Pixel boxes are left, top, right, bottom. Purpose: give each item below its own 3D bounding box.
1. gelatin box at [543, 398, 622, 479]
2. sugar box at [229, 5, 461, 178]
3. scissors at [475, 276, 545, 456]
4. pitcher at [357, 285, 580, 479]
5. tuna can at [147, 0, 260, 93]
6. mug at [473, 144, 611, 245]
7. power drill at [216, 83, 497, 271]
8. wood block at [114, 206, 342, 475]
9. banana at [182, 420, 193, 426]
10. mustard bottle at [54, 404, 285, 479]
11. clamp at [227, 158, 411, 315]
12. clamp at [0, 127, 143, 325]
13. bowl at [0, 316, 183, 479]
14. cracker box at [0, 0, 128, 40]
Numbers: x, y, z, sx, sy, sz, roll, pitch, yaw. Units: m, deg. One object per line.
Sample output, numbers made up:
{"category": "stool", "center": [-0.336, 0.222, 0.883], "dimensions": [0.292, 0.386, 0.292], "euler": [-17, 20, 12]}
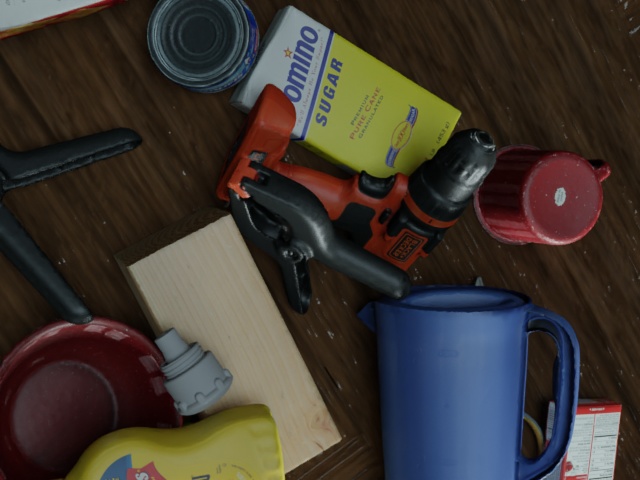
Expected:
{"category": "gelatin box", "center": [0.243, 0.194, 0.997], "dimensions": [0.073, 0.030, 0.089], "euler": [4, 94, -35]}
{"category": "sugar box", "center": [0.022, -0.112, 0.900], "dimensions": [0.176, 0.048, 0.093], "euler": [28, 86, -19]}
{"category": "scissors", "center": [0.147, 0.142, 0.977], "dimensions": [0.096, 0.016, 0.202], "euler": [-29, 102, -13]}
{"category": "pitcher", "center": [0.122, 0.161, 0.904], "dimensions": [0.144, 0.149, 0.243], "euler": [-4, 97, -24]}
{"category": "tuna can", "center": [-0.093, -0.161, 0.847], "dimensions": [0.086, 0.033, 0.086], "euler": [0, 92, 9]}
{"category": "mug", "center": [0.205, -0.043, 0.945], "dimensions": [0.117, 0.082, 0.093], "euler": [-22, 101, -15]}
{"category": "power drill", "center": [0.025, -0.051, 0.853], "dimensions": [0.187, 0.185, 0.057], "euler": [25, 44, -12]}
{"category": "wood block", "center": [-0.075, 0.085, 0.862], "dimensions": [0.090, 0.090, 0.206], "euler": [-29, 103, -13]}
{"category": "banana", "center": [-0.148, 0.245, 0.883], "dimensions": [0.069, 0.037, 0.197], "euler": [40, 81, -1]}
{"category": "mustard bottle", "center": [-0.123, 0.184, 0.786], "dimensions": [0.191, 0.058, 0.096], "euler": [-9, 107, -10]}
{"category": "clamp", "center": [-0.006, 0.001, 0.842], "dimensions": [0.171, 0.120, 0.039], "euler": [54, 38, -40]}
{"category": "clamp", "center": [-0.244, -0.044, 0.815], "dimensions": [0.210, 0.036, 0.164], "euler": [22, 66, -9]}
{"category": "bowl", "center": [-0.191, 0.140, 0.836], "dimensions": [0.161, 0.055, 0.162], "euler": [3, 85, -32]}
{"category": "cracker box", "center": [-0.224, -0.242, 0.797], "dimensions": [0.213, 0.072, 0.164], "euler": [-22, 102, -16]}
